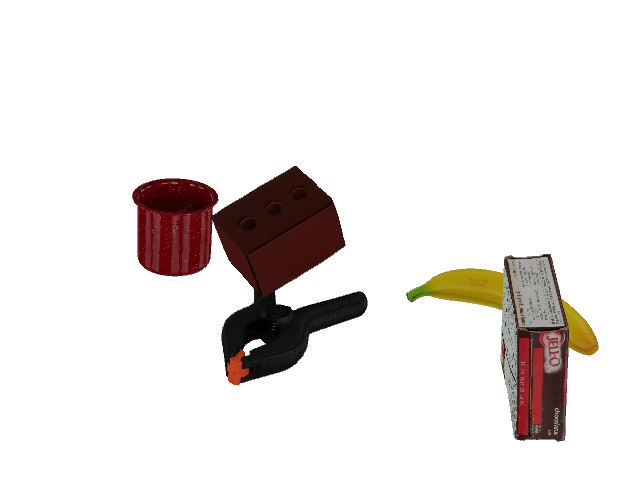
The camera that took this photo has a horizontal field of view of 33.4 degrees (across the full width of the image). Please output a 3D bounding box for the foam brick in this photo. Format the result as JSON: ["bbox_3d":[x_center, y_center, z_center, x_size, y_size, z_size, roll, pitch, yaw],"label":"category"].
[{"bbox_3d":[-0.030,-0.007,0.784,0.078,0.051,0.053,-32,48,-15],"label":"foam brick"}]

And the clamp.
[{"bbox_3d":[-0.047,0.072,1.003,0.120,0.039,0.171,20,33,29],"label":"clamp"}]

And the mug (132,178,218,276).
[{"bbox_3d":[-0.168,-0.018,1.185,0.093,0.081,0.117,-17,34,-36],"label":"mug"}]

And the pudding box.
[{"bbox_3d":[0.151,0.073,0.753,0.039,0.090,0.113,-1,25,4],"label":"pudding box"}]

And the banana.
[{"bbox_3d":[0.189,0.065,1.071,0.198,0.069,0.037,14,-37,26],"label":"banana"}]
